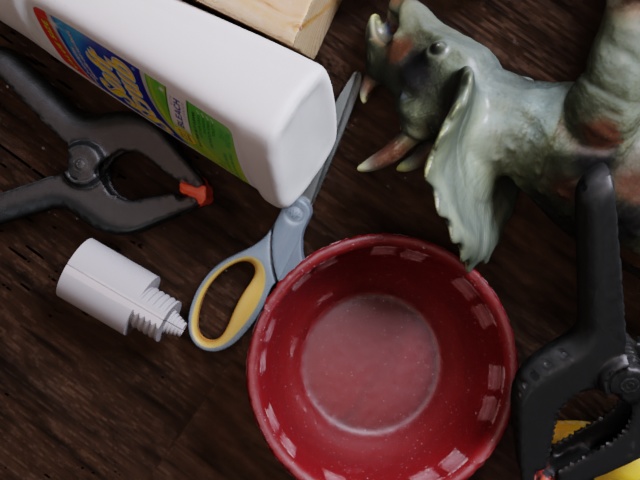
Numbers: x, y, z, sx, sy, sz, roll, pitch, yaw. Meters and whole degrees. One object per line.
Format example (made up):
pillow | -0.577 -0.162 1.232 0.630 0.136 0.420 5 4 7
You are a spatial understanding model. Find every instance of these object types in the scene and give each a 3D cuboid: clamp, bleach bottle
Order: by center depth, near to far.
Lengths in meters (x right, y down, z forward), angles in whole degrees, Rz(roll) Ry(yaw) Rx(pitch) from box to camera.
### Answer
clamp | 0.160 0.060 0.583 0.164 0.036 0.210 29 119 -14
bleach bottle | -0.112 -0.115 0.648 0.251 0.102 0.068 29 71 17
clamp | -0.152 -0.059 0.682 0.171 0.039 0.120 5 100 3

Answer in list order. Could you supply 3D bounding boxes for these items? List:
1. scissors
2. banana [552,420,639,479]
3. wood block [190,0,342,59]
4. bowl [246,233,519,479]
scissors | -0.004 0.001 0.676 0.096 0.016 0.202 40 98 2
banana | 0.219 0.172 0.646 0.070 0.037 0.198 -42 88 8
wood block | -0.082 -0.194 0.636 0.206 0.090 0.090 27 98 5
bowl | 0.035 0.077 0.646 0.162 0.055 0.162 0 89 -6
